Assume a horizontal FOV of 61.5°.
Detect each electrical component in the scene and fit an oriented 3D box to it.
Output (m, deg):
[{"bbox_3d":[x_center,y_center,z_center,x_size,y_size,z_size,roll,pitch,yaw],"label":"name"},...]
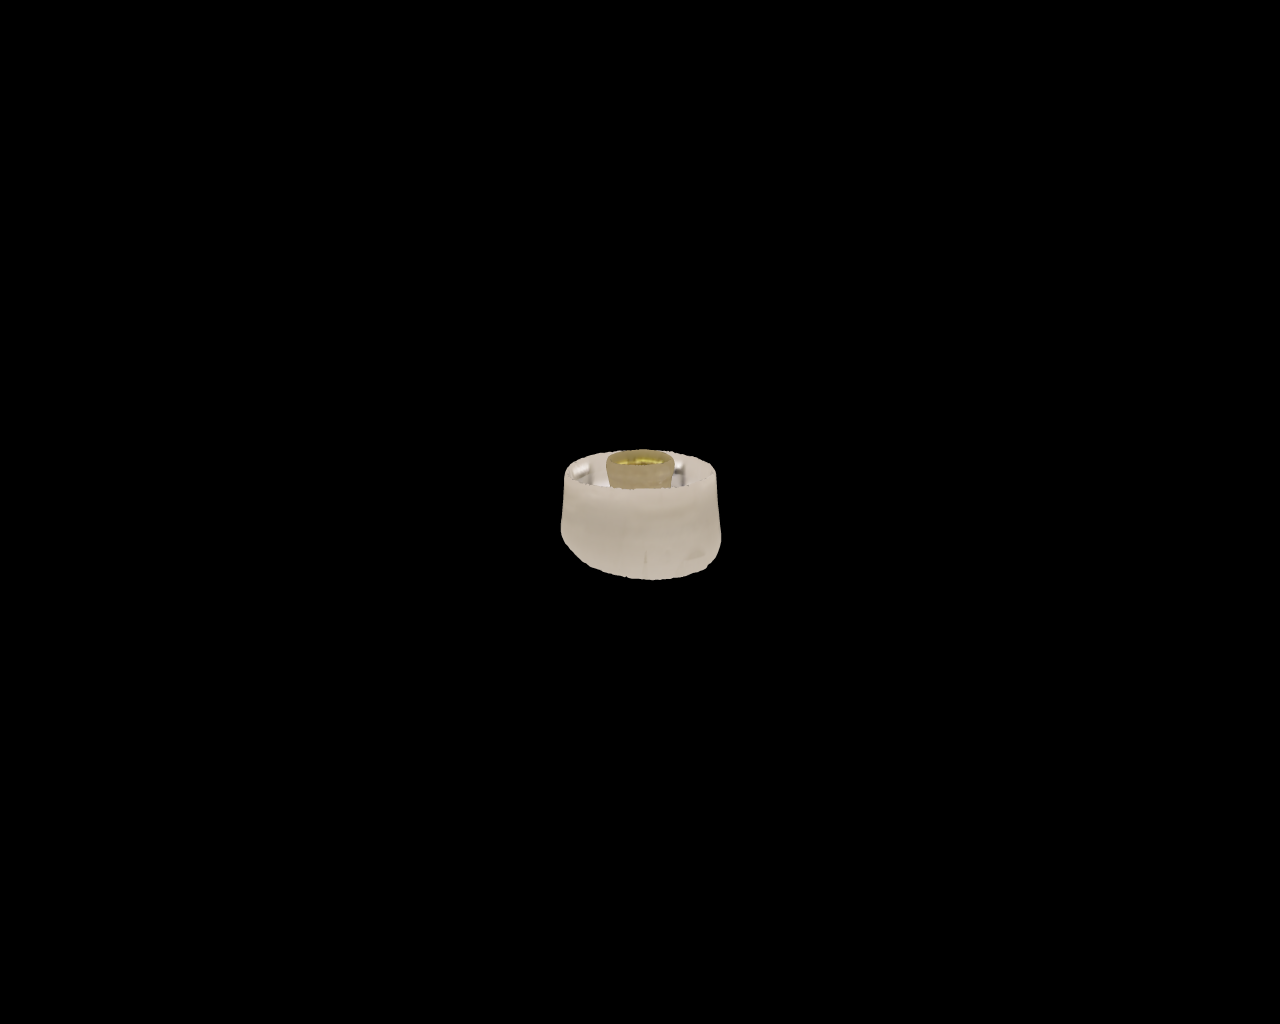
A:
[{"bbox_3d":[0.001,-0.003,0.650,0.099,0.064,0.099,0,18,0],"label":"electrical component"}]
